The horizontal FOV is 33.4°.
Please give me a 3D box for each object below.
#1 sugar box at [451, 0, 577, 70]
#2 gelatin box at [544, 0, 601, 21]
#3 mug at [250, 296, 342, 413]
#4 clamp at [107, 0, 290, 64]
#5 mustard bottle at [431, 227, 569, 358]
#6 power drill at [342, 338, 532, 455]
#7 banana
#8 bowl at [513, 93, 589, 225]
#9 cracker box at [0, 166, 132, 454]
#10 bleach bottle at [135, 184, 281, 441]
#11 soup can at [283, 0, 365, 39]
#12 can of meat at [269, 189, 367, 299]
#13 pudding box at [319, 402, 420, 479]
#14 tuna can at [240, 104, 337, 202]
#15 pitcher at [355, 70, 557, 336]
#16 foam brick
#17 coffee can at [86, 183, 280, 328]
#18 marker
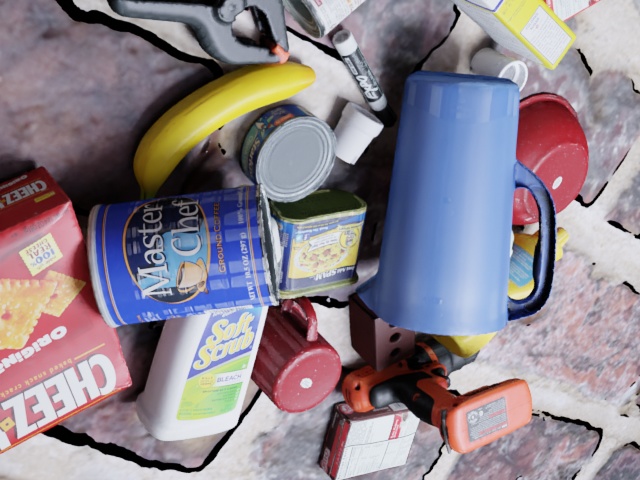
[{"bbox_3d":[0.153,-0.227,0.973,0.176,0.093,0.048,32,96,-46],"label":"sugar box"},{"bbox_3d":[0.251,-0.264,1.067,0.089,0.030,0.073,-31,133,-13],"label":"gelatin box"},{"bbox_3d":[-0.029,0.110,1.069,0.093,0.082,0.117,-1,119,-37],"label":"mug"},{"bbox_3d":[-0.077,-0.202,0.853,0.171,0.039,0.120,22,110,-48],"label":"clamp"},{"bbox_3d":[0.202,0.045,1.192,0.191,0.096,0.058,-36,132,-13],"label":"mustard bottle"},{"bbox_3d":[0.142,0.160,1.163,0.184,0.188,0.057,-20,108,-26],"label":"power drill"},{"bbox_3d":[-0.089,-0.105,0.914,0.197,0.037,0.069,-38,154,-9],"label":"banana"},{"bbox_3d":[0.242,-0.076,1.171,0.161,0.055,0.162,-20,129,-26],"label":"bowl"},{"bbox_3d":[-0.260,0.069,0.872,0.164,0.072,0.214,-27,132,-20],"label":"cracker box"},{"bbox_3d":[-0.098,0.066,0.991,0.102,0.068,0.251,-3,122,-34],"label":"bleach bottle"},{"bbox_3d":[0.018,-0.225,0.889,0.102,0.069,0.068,-41,135,-7],"label":"soup can"},{"bbox_3d":[-0.007,0.001,1.031,0.101,0.058,0.084,-11,123,-32],"label":"can of meat"},{"bbox_3d":[0.060,0.229,1.251,0.113,0.039,0.090,-4,121,-33],"label":"pudding box"},{"bbox_3d":[-0.029,-0.080,0.975,0.086,0.034,0.086,-19,129,-26],"label":"tuna can"},{"bbox_3d":[0.136,-0.036,1.023,0.148,0.145,0.243,-5,104,-40],"label":"pitcher"},{"bbox_3d":[0.067,0.093,1.153,0.052,0.051,0.078,-24,131,-23],"label":"foam brick"},{"bbox_3d":[-0.110,0.013,0.879,0.140,0.103,0.103,-7,128,2],"label":"coffee can"},{"bbox_3d":[0.044,-0.147,0.996,0.020,0.020,0.121,-42,136,-7],"label":"marker"}]
